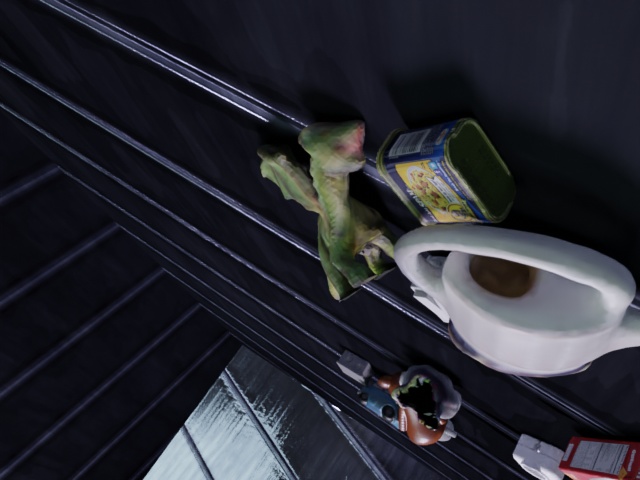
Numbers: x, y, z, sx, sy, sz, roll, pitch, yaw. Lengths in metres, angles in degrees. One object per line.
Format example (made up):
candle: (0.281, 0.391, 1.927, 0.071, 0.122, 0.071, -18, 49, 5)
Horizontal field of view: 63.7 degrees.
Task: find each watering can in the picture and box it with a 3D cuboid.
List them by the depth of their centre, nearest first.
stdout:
watering can: (0.238, 0.069, 0.483, 0.349, 0.106, 0.220, 15, 156, 24)

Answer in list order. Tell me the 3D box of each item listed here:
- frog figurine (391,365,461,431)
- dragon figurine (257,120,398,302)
frog figurine: (0.239, 0.331, 1.114, 0.138, 0.123, 0.158, 11, 177, 28)
dragon figurine: (0.002, -0.035, 0.705, 0.244, 0.123, 0.404, 53, 160, 6)
